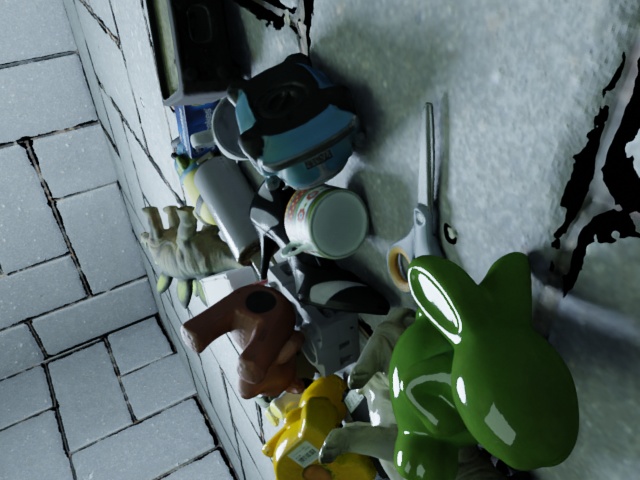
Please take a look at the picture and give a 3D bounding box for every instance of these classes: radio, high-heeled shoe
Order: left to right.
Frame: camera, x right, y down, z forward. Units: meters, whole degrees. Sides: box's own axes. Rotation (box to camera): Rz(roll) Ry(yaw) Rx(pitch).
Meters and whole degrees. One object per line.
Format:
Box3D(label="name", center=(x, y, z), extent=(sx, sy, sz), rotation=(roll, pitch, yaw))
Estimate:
Box3D(label="radio", center=(-0.173, -0.291, 0.684), extent=(0.131, 0.073, 0.229), rotation=(20, 121, 61))
Box3D(label="high-heeled shoe", center=(-0.001, -0.002, 0.635), extent=(0.249, 0.086, 0.145), rotation=(13, 93, 44))

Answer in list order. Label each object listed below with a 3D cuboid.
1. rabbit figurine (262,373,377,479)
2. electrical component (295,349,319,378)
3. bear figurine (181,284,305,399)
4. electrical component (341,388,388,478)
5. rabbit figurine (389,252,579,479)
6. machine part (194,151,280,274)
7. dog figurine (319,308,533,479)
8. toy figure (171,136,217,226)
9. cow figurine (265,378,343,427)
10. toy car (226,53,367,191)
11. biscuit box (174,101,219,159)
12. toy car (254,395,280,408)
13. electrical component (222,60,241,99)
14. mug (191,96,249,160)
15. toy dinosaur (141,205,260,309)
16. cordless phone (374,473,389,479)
Box3D(label="rabbit figurine", center=(0.002, 0.260, 0.726), extent=(0.162, 0.122, 0.173), rotation=(-54, 10, 26))
Box3D(label="electrical component", center=(-0.039, 0.180, 0.815), extent=(0.045, 0.102, 0.078), rotation=(6, 93, 58))
Box3D(label="bear figurine", center=(-0.086, 0.152, 0.684), extent=(0.120, 0.132, 0.195), rotation=(25, 135, 20))
Box3D(label="electrical component", center=(0.085, 0.212, 0.607), extent=(0.134, 0.058, 0.114), rotation=(59, 158, 22))
Box3D(label="rabbit figurine", center=(0.116, 0.087, 0.358), extent=(0.170, 0.121, 0.159), rotation=(115, 153, -79))
Box3D(label="machine part", center=(-0.128, -0.047, 0.832), extent=(0.243, 0.079, 0.079), rotation=(58, 155, 25))
Box3D(label="dog figurine", center=(0.118, 0.170, 0.486), extent=(0.191, 0.121, 0.172), rotation=(20, 93, 18))
Box3D(label="toy figure", center=(-0.205, -0.108, 0.944), extent=(0.180, 0.082, 0.089), rotation=(67, 161, 12))
Box3D(label="cow figurine", center=(0.003, 0.290, 0.837), extent=(0.167, 0.098, 0.068), rotation=(40, 144, 16))
Box3D(label="toy car", center=(-0.023, -0.102, 0.521), extent=(0.162, 0.109, 0.102), rotation=(58, 175, 45))
Box3D(label="biscuit box", center=(-0.198, -0.228, 0.849), extent=(0.063, 0.059, 0.202), rotation=(52, 152, 35))
Box3D(label="toy car", center=(-0.072, 0.181, 0.876), extent=(0.074, 0.056, 0.201), rotation=(34, 115, 40))
Box3D(label="electrical component", center=(-0.125, -0.217, 0.745), extent=(0.094, 0.021, 0.063), rotation=(49, 151, 38))
Box3D(label="mug", center=(-0.109, -0.134, 0.684), extent=(0.107, 0.109, 0.080), rotation=(-164, 51, -78))
Box3D(label="toy dinosaur", center=(-0.234, 0.029, 1.044), extent=(0.472, 0.105, 0.198), rotation=(6, 102, 46))
Box3D(label="cordless phone", center=(0.092, 0.384, 0.717), extent=(0.147, 0.089, 0.184), rotation=(-6, 109, 66))
